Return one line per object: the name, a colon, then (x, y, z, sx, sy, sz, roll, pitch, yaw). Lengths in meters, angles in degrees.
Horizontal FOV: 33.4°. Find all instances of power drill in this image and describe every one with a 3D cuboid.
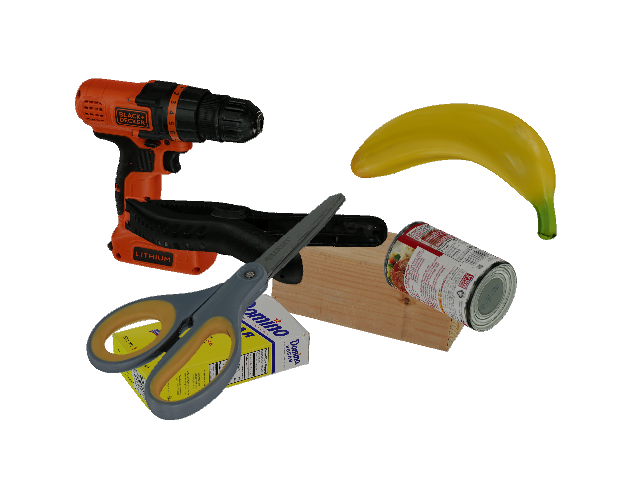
power drill: (-0.141, -0.062, 1.025, 0.185, 0.188, 0.057, 10, 30, 17)

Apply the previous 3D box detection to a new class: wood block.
wood block: (0.058, 0.044, 1.185, 0.206, 0.091, 0.090, 13, 24, 18)

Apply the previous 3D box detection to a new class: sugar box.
sugar box: (-0.108, 0.108, 1.068, 0.176, 0.048, 0.093, -16, 33, -27)

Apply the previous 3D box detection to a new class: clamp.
clamp: (-0.069, -0.006, 0.828, 0.210, 0.036, 0.164, 8, 13, 18)

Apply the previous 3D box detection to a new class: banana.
banana: (0.088, -0.058, 0.702, 0.037, 0.069, 0.198, 27, -2, -37)

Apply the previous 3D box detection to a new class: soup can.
soup can: (0.117, 0.031, 0.961, 0.068, 0.068, 0.102, 0, 21, -46)

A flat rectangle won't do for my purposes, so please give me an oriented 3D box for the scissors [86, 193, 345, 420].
scissors: (-0.062, 0.025, 0.625, 0.096, 0.016, 0.201, 10, 41, 17)
